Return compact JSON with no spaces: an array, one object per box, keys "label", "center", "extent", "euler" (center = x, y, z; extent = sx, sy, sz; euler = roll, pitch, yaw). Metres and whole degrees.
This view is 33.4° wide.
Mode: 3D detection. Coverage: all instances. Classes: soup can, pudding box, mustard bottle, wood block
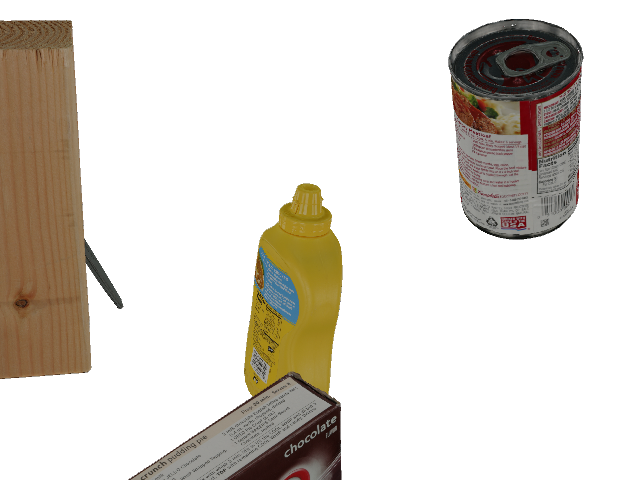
[{"label":"soup can","center":[0.107,-0.059,0.580],"extent":[0.068,0.102,0.068],"euler":[-6,44,6]},{"label":"pudding box","center":[-0.040,0.126,0.493],"extent":[0.039,0.090,0.113],"euler":[30,47,34]},{"label":"mustard bottle","center":[-0.020,0.045,0.857],"extent":[0.058,0.192,0.096],"euler":[-6,29,-26]},{"label":"wood block","center":[-0.194,-0.026,0.663],"extent":[0.090,0.206,0.090],"euler":[-3,22,-12]}]

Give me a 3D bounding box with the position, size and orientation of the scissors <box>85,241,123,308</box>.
[{"label":"scissors","center":[-0.250,-0.030,1.069],"extent":[0.016,0.201,0.096],"euler":[-26,27,22]}]
